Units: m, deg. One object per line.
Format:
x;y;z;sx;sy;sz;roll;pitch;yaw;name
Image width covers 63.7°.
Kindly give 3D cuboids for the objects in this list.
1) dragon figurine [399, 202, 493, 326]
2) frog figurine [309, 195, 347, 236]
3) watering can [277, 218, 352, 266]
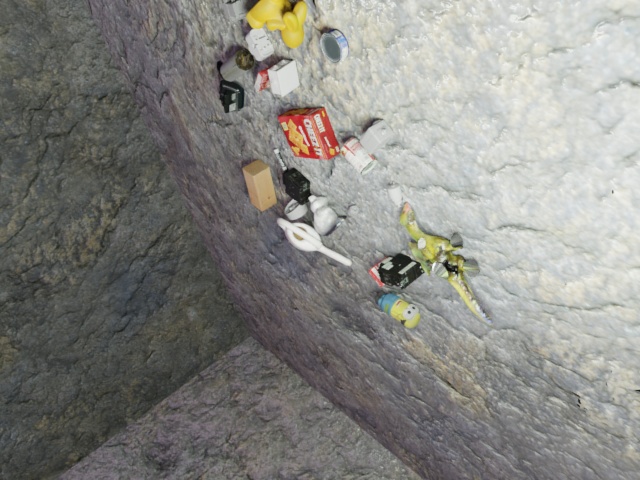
0.357;0.070;1.548;0.409;0.122;0.243;60;173;-4;dragon figurine
0.006;-0.098;1.944;0.160;0.123;0.136;42;174;3;frog figurine
-0.035;0.010;2.142;0.347;0.104;0.224;33;175;-7;watering can
